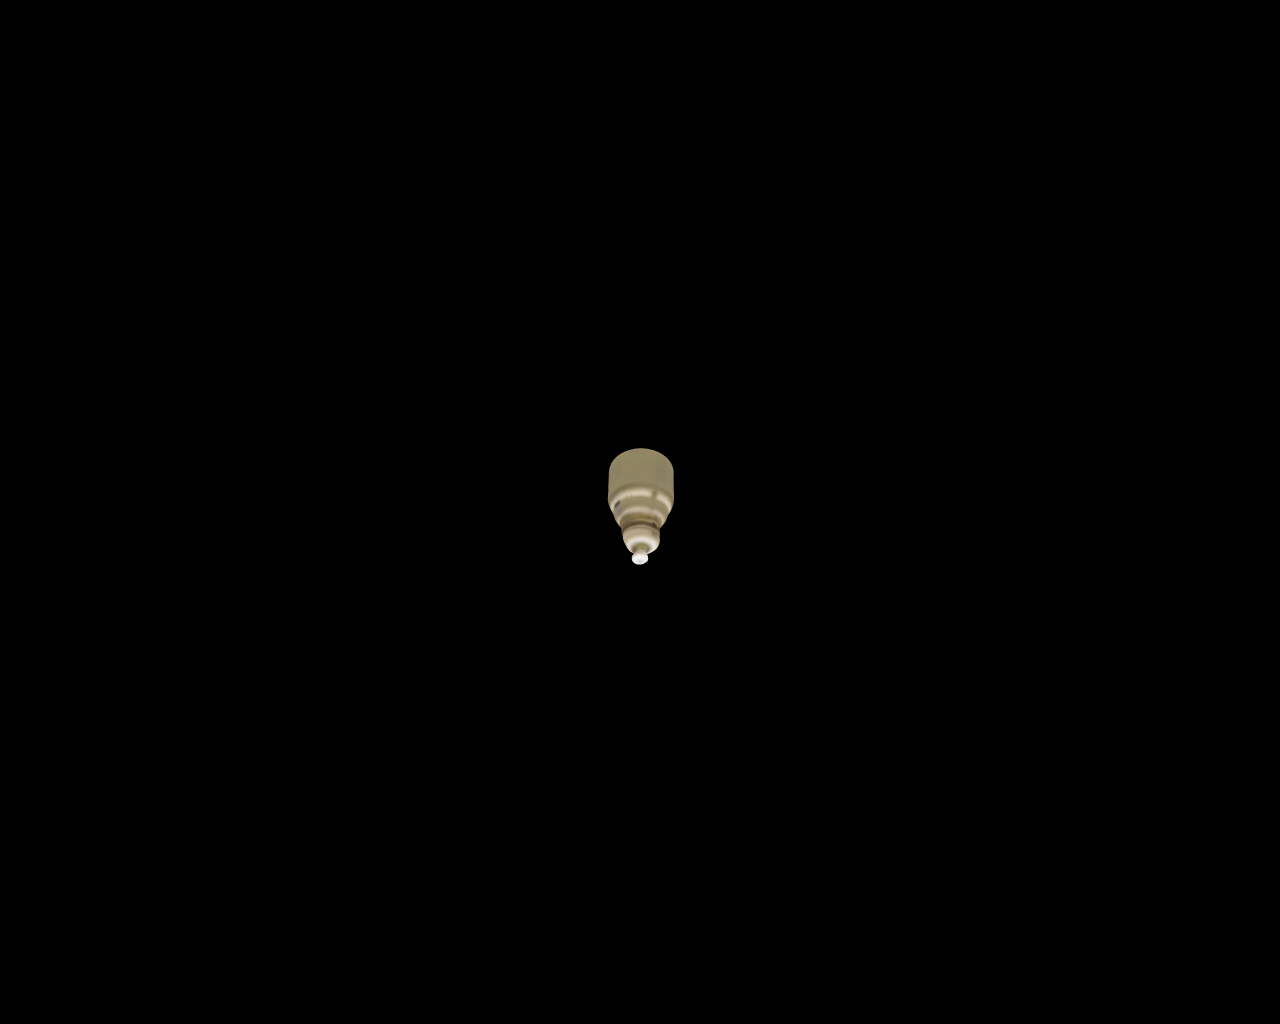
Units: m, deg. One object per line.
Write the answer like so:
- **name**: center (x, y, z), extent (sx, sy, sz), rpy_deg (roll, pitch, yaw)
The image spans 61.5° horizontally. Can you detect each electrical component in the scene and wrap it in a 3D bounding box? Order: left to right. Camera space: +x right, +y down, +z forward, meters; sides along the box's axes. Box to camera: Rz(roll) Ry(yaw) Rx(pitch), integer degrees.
- **electrical component**: center (0.001, -0.003, 0.650), extent (0.040, 0.078, 0.040), rpy_deg (0, -36, 0)
